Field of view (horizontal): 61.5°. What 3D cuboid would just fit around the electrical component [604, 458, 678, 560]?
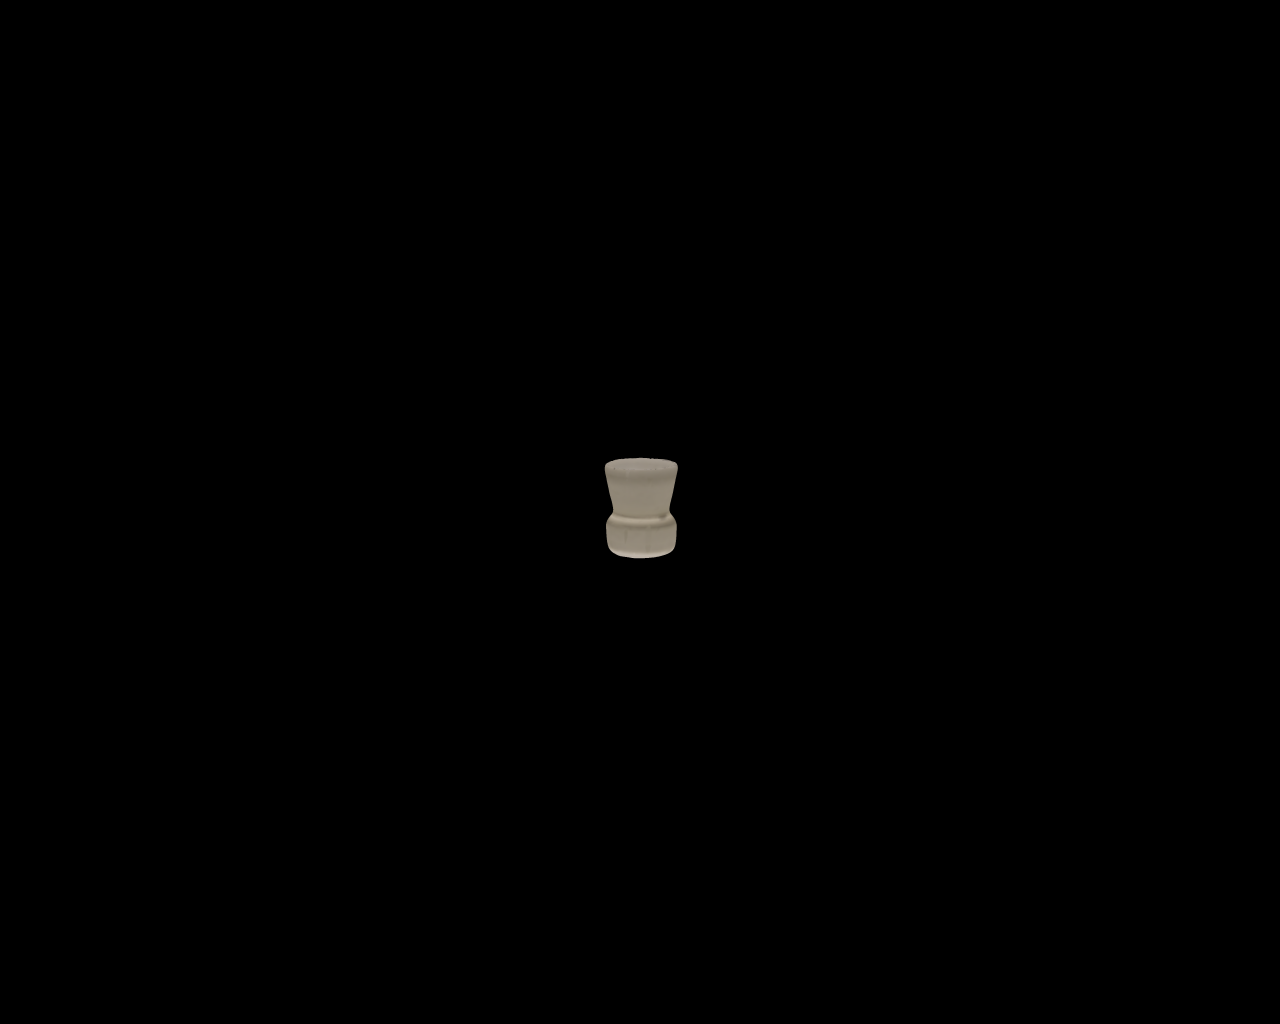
[{"bbox_3d":[0.001,-0.003,0.650,0.045,0.055,0.045,0,11,0],"label":"electrical component"}]
